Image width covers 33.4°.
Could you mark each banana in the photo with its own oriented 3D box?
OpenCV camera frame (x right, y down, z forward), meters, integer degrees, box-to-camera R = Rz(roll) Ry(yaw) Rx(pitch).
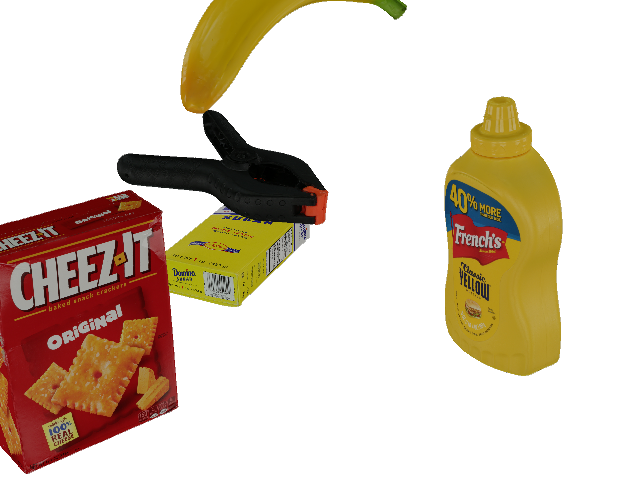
[{"bbox_3d":[-0.022,-0.145,0.668,0.197,0.069,0.037,-32,-4,-35],"label":"banana"}]

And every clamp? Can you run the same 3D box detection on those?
[{"bbox_3d":[-0.075,-0.051,0.850,0.172,0.039,0.120,28,47,35],"label":"clamp"}]

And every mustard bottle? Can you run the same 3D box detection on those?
[{"bbox_3d":[0.126,-0.007,0.745,0.058,0.192,0.096,-18,29,-26],"label":"mustard bottle"}]

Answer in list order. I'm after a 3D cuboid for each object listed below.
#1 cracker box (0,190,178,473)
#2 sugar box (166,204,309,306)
[{"bbox_3d":[-0.217,0.081,0.962,0.163,0.214,0.072,-19,31,-34],"label":"cracker box"},{"bbox_3d":[-0.087,0.006,1.132,0.093,0.048,0.176,12,31,20],"label":"sugar box"}]
